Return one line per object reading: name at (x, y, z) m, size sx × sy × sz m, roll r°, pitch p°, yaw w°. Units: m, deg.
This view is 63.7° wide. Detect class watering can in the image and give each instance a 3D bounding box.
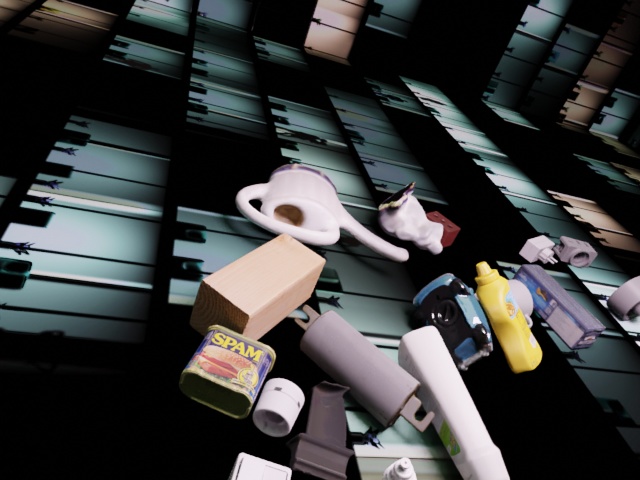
watering can at (0.003, -0.052, 1.043) m, size 0.347 × 0.102 × 0.229 m, roll 16°, pitch 31°, yaw -9°

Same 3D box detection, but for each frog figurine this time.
frog figurine at (0.209, -0.031, 1.168) m, size 0.158 × 0.121 × 0.139 m, roll 57°, pitch 20°, yaw -10°
